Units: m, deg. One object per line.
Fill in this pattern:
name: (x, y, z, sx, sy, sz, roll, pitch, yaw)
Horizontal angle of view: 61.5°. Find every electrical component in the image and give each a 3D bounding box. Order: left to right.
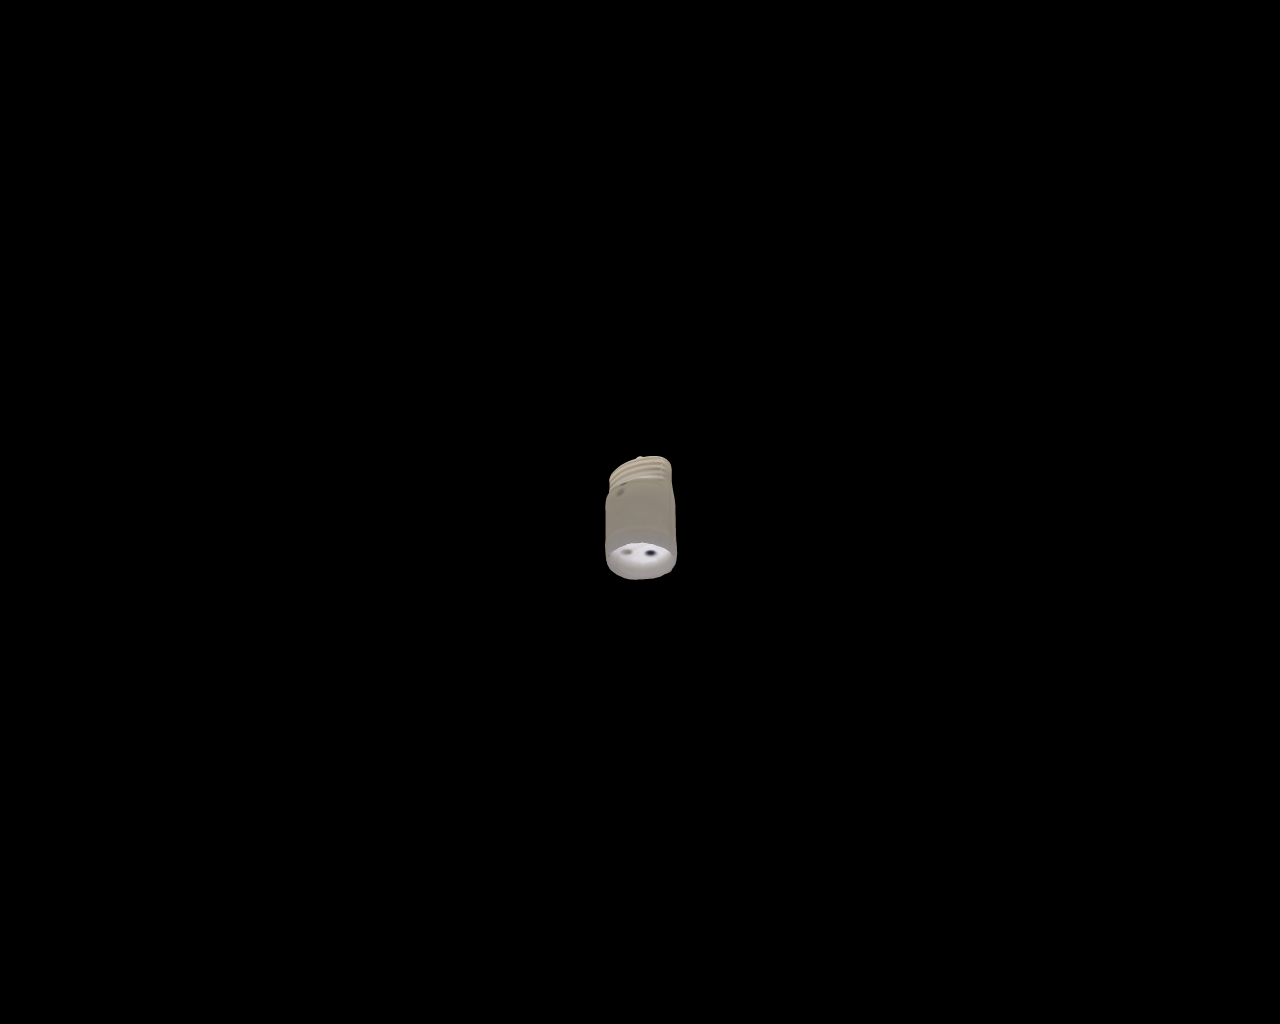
electrical component: (0.001, -0.003, 0.650, 0.043, 0.081, 0.043, 0, -36, 0)
